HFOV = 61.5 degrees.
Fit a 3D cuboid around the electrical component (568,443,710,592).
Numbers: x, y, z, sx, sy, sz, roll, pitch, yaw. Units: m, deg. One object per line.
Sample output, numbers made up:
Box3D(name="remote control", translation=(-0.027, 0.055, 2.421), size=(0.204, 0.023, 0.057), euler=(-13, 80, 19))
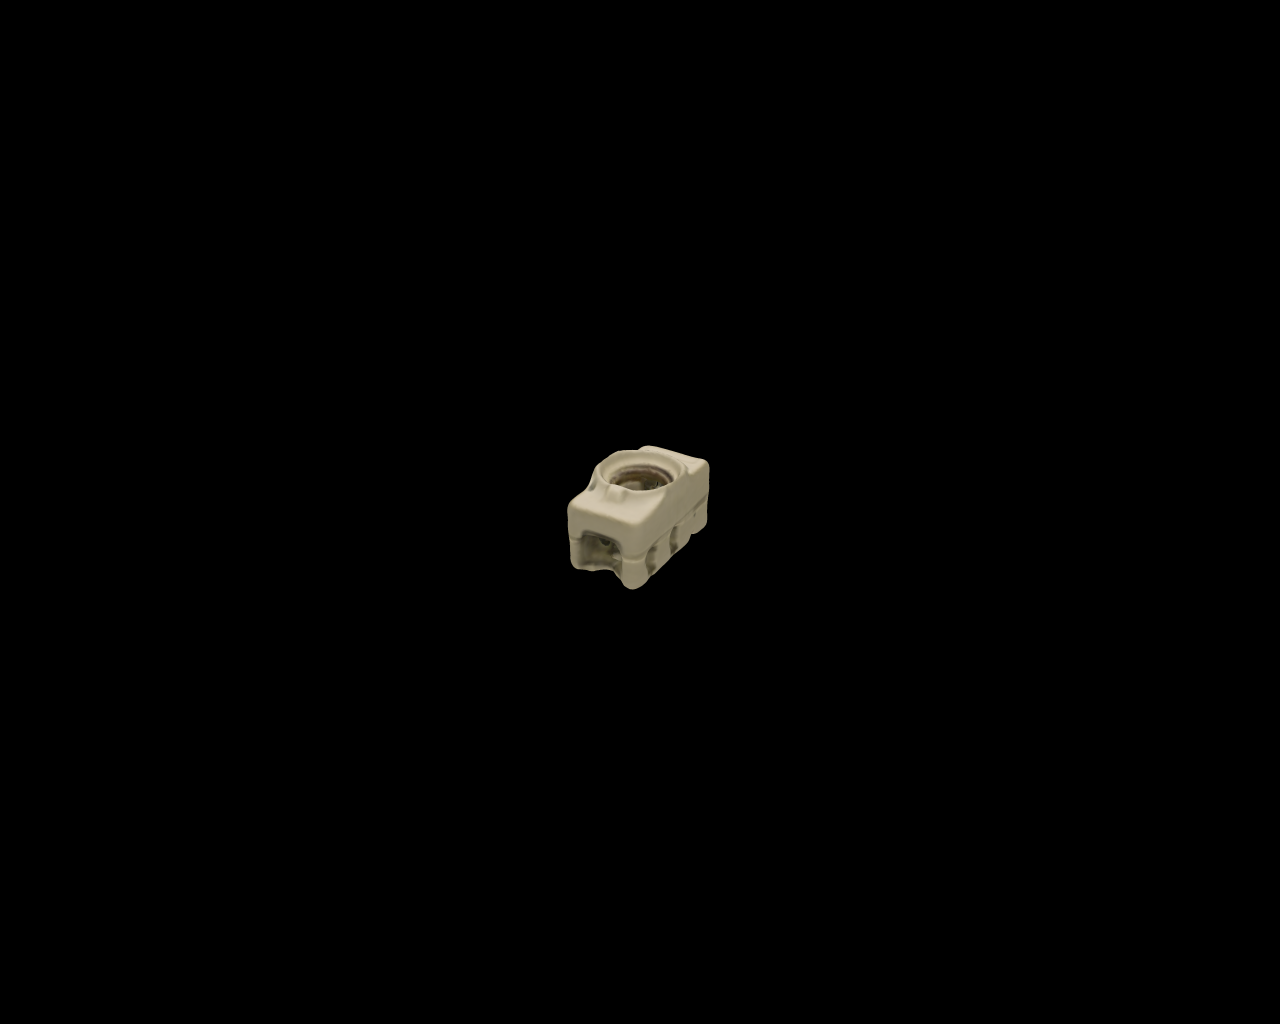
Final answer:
Box3D(name="electrical component", translation=(0.001, -0.003, 0.650), size=(0.050, 0.055, 0.090), euler=(18, 36, 27))
